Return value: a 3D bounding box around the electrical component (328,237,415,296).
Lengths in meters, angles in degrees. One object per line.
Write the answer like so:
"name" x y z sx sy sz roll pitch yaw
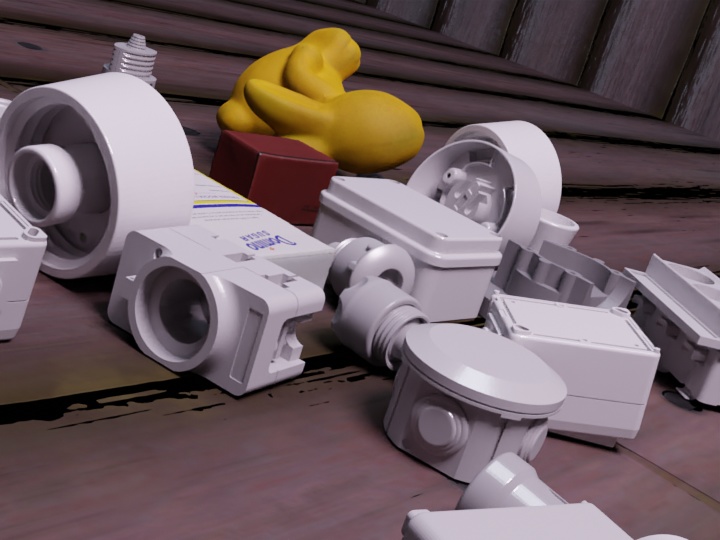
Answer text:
"electrical component" 0.000 0.000 0.664 0.048 0.048 0.062 5 15 -37

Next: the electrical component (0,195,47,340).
"electrical component" -0.185 -0.004 0.467 0.096 0.061 0.062 38 25 32

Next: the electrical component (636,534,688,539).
"electrical component" 0.131 0.136 0.376 0.079 0.043 0.077 16 17 -7

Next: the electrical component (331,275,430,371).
"electrical component" 0.018 0.033 0.579 0.043 0.043 0.062 -1 27 -48

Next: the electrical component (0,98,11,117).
"electrical component" -0.222 -0.060 0.595 0.054 0.059 0.095 28 19 27

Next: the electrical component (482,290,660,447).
"electrical component" 0.103 0.053 0.585 0.096 0.061 0.061 8 19 -7

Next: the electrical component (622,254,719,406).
"electrical component" 0.233 0.043 0.734 0.079 0.063 0.121 14 18 -15

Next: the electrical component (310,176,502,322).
"electrical component" 0.029 -0.016 0.718 0.113 0.057 0.078 31 21 36

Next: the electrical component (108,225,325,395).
"electrical component" -0.073 0.018 0.521 0.089 0.050 0.056 26 18 26

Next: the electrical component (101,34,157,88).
"electrical component" -0.189 -0.150 0.870 0.043 0.081 0.043 17 17 -5

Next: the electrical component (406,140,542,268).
"electrical component" 0.085 -0.048 0.814 0.064 0.099 0.099 11 17 -42

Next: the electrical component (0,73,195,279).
"electrical component" -0.146 -0.047 0.558 0.108 0.108 0.060 28 26 28

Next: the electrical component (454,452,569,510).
"electrical component" 0.066 0.101 0.426 0.046 0.040 0.040 36 24 29

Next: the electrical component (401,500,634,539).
"electrical component" 0.058 0.115 0.335 0.096 0.061 0.061 6 21 -35

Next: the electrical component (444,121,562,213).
"electrical component" 0.106 -0.070 0.888 0.060 0.108 0.108 -3 26 -36

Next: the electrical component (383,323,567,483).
"electrical component" 0.054 0.062 0.514 0.080 0.051 0.080 17 17 -5

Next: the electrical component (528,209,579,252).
"electrical component" 0.139 -0.016 0.832 0.045 0.055 0.045 17 17 -5
